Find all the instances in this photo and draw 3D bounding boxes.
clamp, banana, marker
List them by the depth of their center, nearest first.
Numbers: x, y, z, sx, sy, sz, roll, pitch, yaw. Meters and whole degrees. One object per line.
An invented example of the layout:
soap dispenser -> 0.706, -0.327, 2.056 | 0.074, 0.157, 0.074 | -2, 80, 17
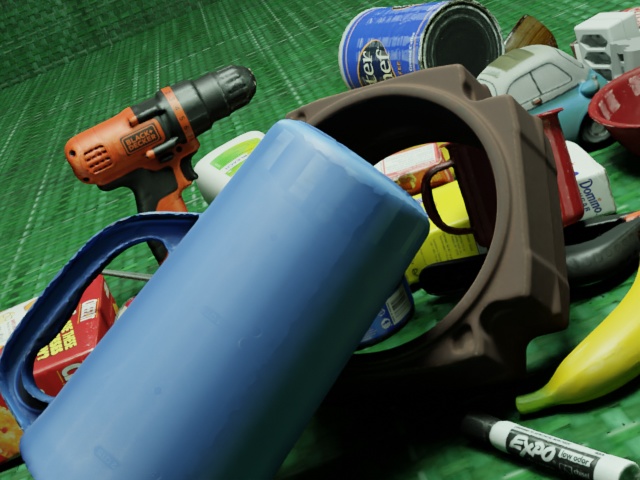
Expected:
marker -> 0.121, 0.115, 0.586 | 0.020, 0.020, 0.121 | -34, 24, -27
banana -> 0.195, 0.042, 0.663 | 0.070, 0.037, 0.197 | 3, 32, 45
clamp -> 0.155, 0.022, 0.747 | 0.171, 0.039, 0.120 | -20, 22, 7

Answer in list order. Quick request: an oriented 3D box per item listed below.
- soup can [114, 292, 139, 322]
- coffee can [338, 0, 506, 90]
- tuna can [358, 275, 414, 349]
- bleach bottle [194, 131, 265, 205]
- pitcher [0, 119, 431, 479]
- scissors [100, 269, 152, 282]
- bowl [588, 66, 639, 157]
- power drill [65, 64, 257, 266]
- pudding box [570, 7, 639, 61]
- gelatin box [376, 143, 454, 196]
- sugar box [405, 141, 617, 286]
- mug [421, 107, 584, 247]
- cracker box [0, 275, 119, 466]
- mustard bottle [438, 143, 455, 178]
soup can -> -0.115, 0.082, 0.830 | 0.068, 0.068, 0.102 | -29, 23, -17
coffee can -> 0.098, -0.181, 1.051 | 0.102, 0.103, 0.141 | -32, 22, -24
tuna can -> 0.028, 0.049, 0.816 | 0.086, 0.034, 0.086 | -19, 21, 8
bleach bottle -> -0.038, -0.053, 1.090 | 0.102, 0.068, 0.251 | -31, 25, -20
pitcher -> -0.056, 0.050, 0.602 | 0.243, 0.149, 0.145 | -55, 39, 0
scissors -> -0.094, 0.033, 0.882 | 0.202, 0.016, 0.096 | 11, 12, 6
bowl -> 0.308, -0.106, 0.881 | 0.162, 0.055, 0.162 | -19, 21, 8
power drill -> -0.115, -0.050, 0.983 | 0.184, 0.187, 0.057 | -26, 20, -6
pudding box -> 0.336, -0.221, 1.153 | 0.090, 0.039, 0.113 | -3, 28, 41
gelatin box -> 0.073, -0.041, 0.931 | 0.089, 0.073, 0.030 | -15, 48, 16
sugar box -> 0.139, -0.024, 0.867 | 0.176, 0.048, 0.093 | -23, 21, 3
mug -> 0.131, -0.040, 0.773 | 0.117, 0.081, 0.093 | -17, 3, -6
cracker box -> -0.268, 0.122, 0.883 | 0.213, 0.072, 0.164 | -22, 22, -1
mustard bottle -> 0.050, -0.098, 1.018 | 0.058, 0.096, 0.192 | -21, 12, -37
